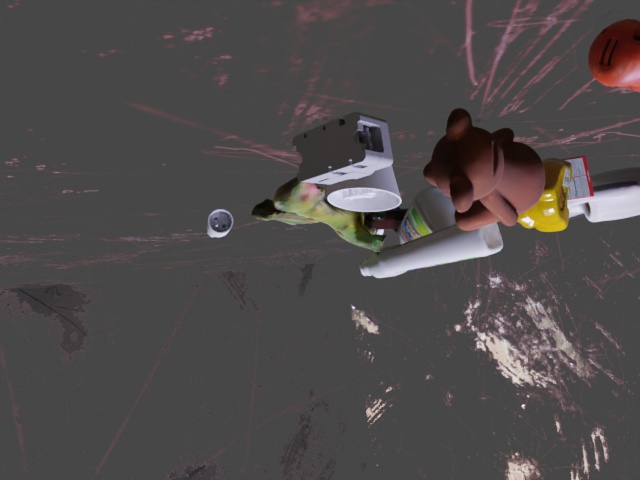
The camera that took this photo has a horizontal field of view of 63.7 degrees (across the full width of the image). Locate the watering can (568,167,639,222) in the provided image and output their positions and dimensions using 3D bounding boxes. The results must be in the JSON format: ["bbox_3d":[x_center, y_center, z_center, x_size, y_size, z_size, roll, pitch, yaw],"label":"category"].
[{"bbox_3d":[0.648,-0.095,1.153,0.223,0.105,0.347,-11,173,21],"label":"watering can"}]

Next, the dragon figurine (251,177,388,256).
[{"bbox_3d":[0.003,-0.046,0.914,0.243,0.123,0.407,9,173,2],"label":"dragon figurine"}]
